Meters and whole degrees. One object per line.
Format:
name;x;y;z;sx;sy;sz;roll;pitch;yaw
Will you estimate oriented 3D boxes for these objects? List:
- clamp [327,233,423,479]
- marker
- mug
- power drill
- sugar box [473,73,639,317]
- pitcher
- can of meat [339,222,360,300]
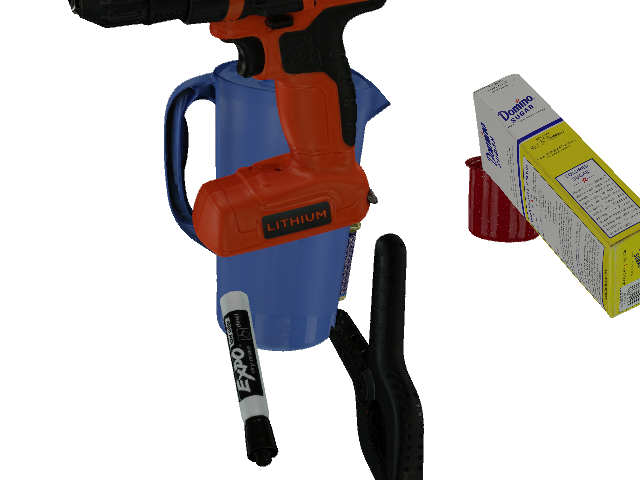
clamp;0.051;0.109;0.863;0.036;0.210;0.165;-2;-33;-19
marker;-0.045;0.085;0.667;0.020;0.121;0.020;-9;-38;-7
mug;0.217;-0.048;1.192;0.117;0.081;0.093;-10;19;-30
power drill;-0.037;-0.084;0.579;0.184;0.188;0.057;-13;38;-18
sugar box;0.177;-0.036;0.777;0.048;0.176;0.093;-26;-38;-5
pitcher;-0.042;-0.032;0.925;0.149;0.243;0.144;19;25;32
can of meat;-0.009;0.010;1.133;0.057;0.084;0.102;-4;21;-35
